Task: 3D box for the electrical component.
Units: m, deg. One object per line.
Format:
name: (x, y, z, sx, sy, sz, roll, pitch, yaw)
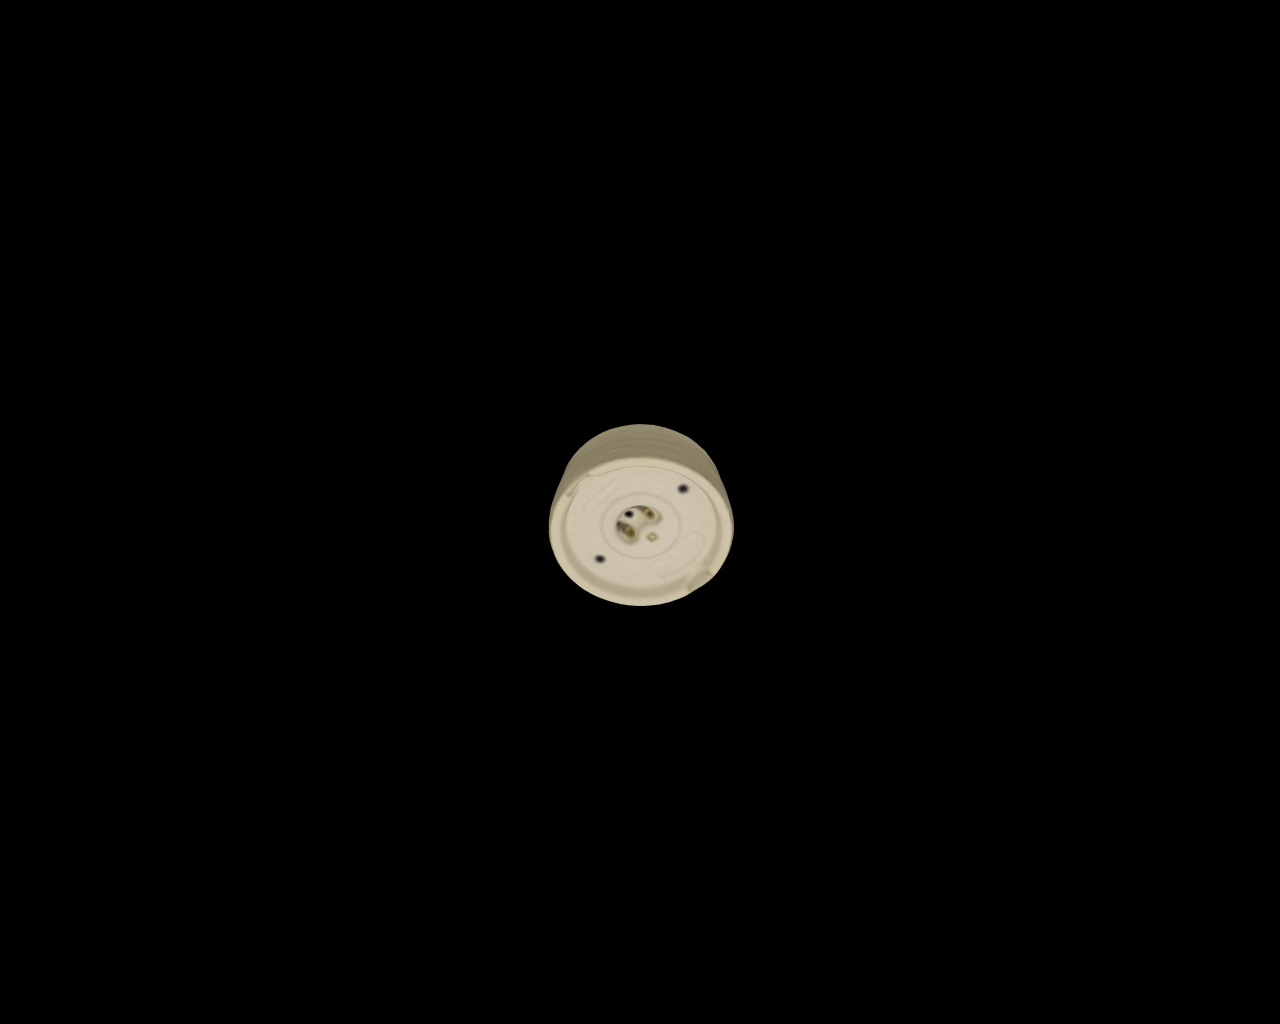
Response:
electrical component: (0.001, -0.003, 0.650, 0.108, 0.108, 0.060, 0, 34, 0)
